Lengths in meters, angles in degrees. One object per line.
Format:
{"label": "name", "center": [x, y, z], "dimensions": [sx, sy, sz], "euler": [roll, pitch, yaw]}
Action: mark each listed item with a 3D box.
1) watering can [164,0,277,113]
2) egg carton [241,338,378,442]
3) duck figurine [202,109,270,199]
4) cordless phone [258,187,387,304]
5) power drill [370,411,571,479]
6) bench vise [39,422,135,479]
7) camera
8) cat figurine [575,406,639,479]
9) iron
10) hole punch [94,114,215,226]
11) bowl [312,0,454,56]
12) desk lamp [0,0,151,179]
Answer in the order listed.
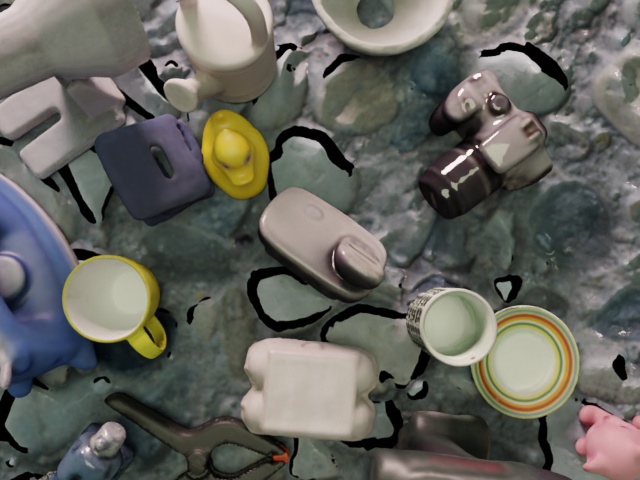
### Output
{"label": "watering can", "center": [-0.099, -0.212, 0.596], "dimensions": [0.101, 0.194, 0.173], "euler": [7, 86, -2]}
{"label": "egg carton", "center": [-0.011, 0.166, 0.639], "dimensions": [0.150, 0.069, 0.107], "euler": [4, 86, -3]}
{"label": "duck figurine", "center": [-0.098, -0.101, 0.643], "dimensions": [0.077, 0.086, 0.104], "euler": [-20, 87, -4]}
{"label": "cordless phone", "center": [0.005, 0.002, 0.593], "dimensions": [0.147, 0.185, 0.094], "euler": [32, 85, 0]}
{"label": "power drill", "center": [0.158, 0.235, 0.575], "dimensions": [0.229, 0.208, 0.076], "euler": [5, 86, -3]}
{"label": "bench vise", "center": [-0.277, 0.268, 0.542], "dimensions": [0.121, 0.219, 0.207], "euler": [19, 85, -1]}
{"label": "camera", "center": [0.174, -0.100, 0.651], "dimensions": [0.137, 0.100, 0.143], "euler": [-38, 89, -5]}
{"label": "cat figurine", "center": [0.341, 0.231, 0.631], "dimensions": [0.128, 0.117, 0.067], "euler": [9, 86, -2]}
{"label": "iron", "center": [-0.332, 0.035, 0.593], "dimensions": [0.118, 0.141, 0.258], "euler": [-23, 88, -4]}
{"label": "hole punch", "center": [-0.180, -0.082, 0.635], "dimensions": [0.101, 0.091, 0.109], "euler": [-29, 88, -4]}
{"label": "bowl", "center": [0.068, -0.286, 0.671], "dimensions": [0.167, 0.074, 0.167], "euler": [0, 86, -3]}
{"label": "desk lamp", "center": [-0.265, -0.170, 0.574], "dimensions": [0.203, 0.213, 0.118], "euler": [-39, 89, -5]}
